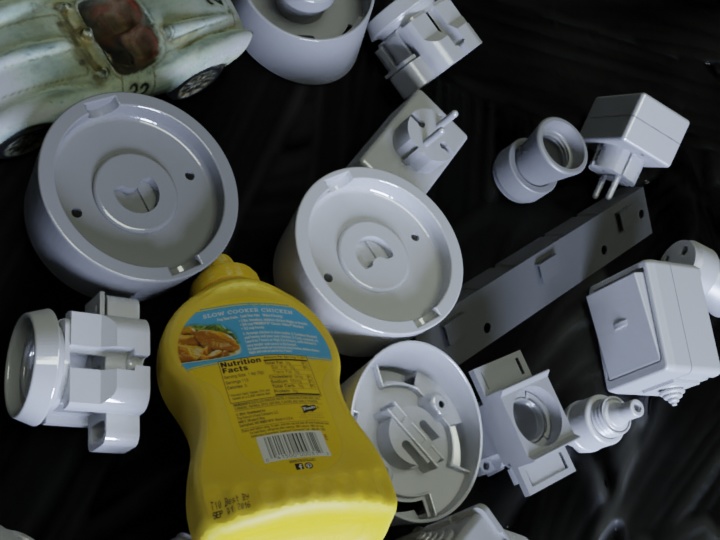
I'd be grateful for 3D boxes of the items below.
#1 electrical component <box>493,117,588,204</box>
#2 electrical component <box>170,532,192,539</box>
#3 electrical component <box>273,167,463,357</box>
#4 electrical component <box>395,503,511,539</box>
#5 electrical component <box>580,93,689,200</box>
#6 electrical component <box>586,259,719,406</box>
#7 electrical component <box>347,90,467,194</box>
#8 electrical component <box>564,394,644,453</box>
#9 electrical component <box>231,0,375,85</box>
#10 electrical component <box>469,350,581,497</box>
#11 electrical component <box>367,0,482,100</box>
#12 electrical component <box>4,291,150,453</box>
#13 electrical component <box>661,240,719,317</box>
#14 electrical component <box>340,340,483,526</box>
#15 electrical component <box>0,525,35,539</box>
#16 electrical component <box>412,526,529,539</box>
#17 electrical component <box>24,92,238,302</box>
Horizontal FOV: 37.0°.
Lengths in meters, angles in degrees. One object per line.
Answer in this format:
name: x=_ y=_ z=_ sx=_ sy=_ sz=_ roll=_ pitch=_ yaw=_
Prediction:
electrical component: x=0.127 y=-0.076 z=0.762 sx=0.045 sy=0.055 sz=0.045 roll=13 pitch=63 yaw=-27
electrical component: x=-0.080 y=0.172 z=0.517 sx=0.096 sy=0.062 sz=0.061 roll=31 pitch=56 yaw=-17
electrical component: x=0.000 y=0.000 z=0.643 sx=0.108 sy=0.060 sz=0.108 roll=13 pitch=59 yaw=-22
electrical component: x=0.050 y=0.184 z=0.572 sx=0.099 sy=0.100 sz=0.048 roll=55 pitch=40 yaw=0
electrical component: x=0.197 y=-0.088 z=0.810 sx=0.047 sy=0.066 sz=0.076 roll=26 pitch=87 yaw=-20
electrical component: x=0.203 y=0.047 z=0.751 sx=0.061 sy=0.062 sz=0.096 roll=6 pitch=66 yaw=-30
electrical component: x=0.037 y=-0.079 z=0.693 sx=0.047 sy=0.076 sz=0.083 roll=43 pitch=53 yaw=-9
electrical component: x=0.160 y=0.097 z=0.701 sx=0.035 sy=0.061 sz=0.035 roll=13 pitch=63 yaw=-27
electrical component: x=-0.039 y=-0.176 z=0.712 sx=0.099 sy=0.064 sz=0.099 roll=6 pitch=68 yaw=-15
electrical component: x=0.091 y=0.096 z=0.658 sx=0.042 sy=0.064 sz=0.081 roll=-17 pitch=79 yaw=-37
electrical component: x=0.042 y=-0.161 z=0.745 sx=0.078 sy=0.058 sz=0.057 roll=-40 pitch=96 yaw=-38
electrical component: x=-0.142 y=0.050 z=0.537 sx=0.057 sy=0.058 sz=0.078 roll=9 pitch=65 yaw=-32
electrical component: x=0.260 y=0.006 z=0.816 sx=0.055 sy=0.045 sz=0.045 roll=23 pitch=59 yaw=-21
electrical component: x=0.024 y=0.096 z=0.615 sx=0.099 sy=0.064 sz=0.099 roll=13 pitch=63 yaw=-27
electrical component: x=-0.162 y=0.152 z=0.465 sx=0.051 sy=0.080 sz=0.080 roll=35 pitch=55 yaw=-8
electrical component: x=0.065 y=0.165 z=0.625 sx=0.078 sy=0.040 sz=0.040 roll=23 pitch=59 yaw=-22
electrical component: x=-0.127 y=-0.034 z=0.580 sx=0.108 sy=0.060 sz=0.108 roll=13 pitch=63 yaw=-27
